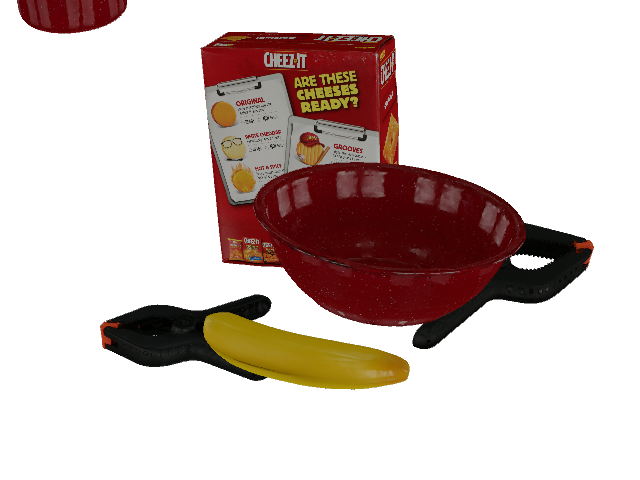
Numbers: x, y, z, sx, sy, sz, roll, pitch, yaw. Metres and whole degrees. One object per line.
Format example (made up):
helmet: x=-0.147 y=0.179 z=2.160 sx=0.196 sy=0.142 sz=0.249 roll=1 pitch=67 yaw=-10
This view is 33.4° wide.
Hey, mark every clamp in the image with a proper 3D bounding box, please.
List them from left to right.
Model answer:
clamp: x=-0.125 y=0.087 z=1.049 sx=0.171 sy=0.039 sz=0.120 roll=7 pitch=27 yaw=3
clamp: x=0.163 y=0.033 z=1.024 sx=0.210 sy=0.164 sz=0.036 roll=-2 pitch=-43 yaw=-5

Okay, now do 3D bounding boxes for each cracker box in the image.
cracker box: x=-0.013 y=-0.080 z=0.979 sx=0.164 sy=0.214 sz=0.072 roll=5 pitch=26 yaw=17

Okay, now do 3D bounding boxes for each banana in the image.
banana: x=-0.027 y=0.082 z=0.828 sx=0.198 sy=0.037 sz=0.069 roll=14 pitch=26 yaw=38

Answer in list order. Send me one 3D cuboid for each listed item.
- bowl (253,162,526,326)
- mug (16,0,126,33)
bowl: x=0.039 y=0.006 z=0.642 sx=0.162 sy=0.055 sz=0.162 roll=4 pitch=24 yaw=-2
mug: x=-0.200 y=-0.206 z=0.789 sx=0.117 sy=0.081 sz=0.093 roll=0 pitch=37 yaw=1
